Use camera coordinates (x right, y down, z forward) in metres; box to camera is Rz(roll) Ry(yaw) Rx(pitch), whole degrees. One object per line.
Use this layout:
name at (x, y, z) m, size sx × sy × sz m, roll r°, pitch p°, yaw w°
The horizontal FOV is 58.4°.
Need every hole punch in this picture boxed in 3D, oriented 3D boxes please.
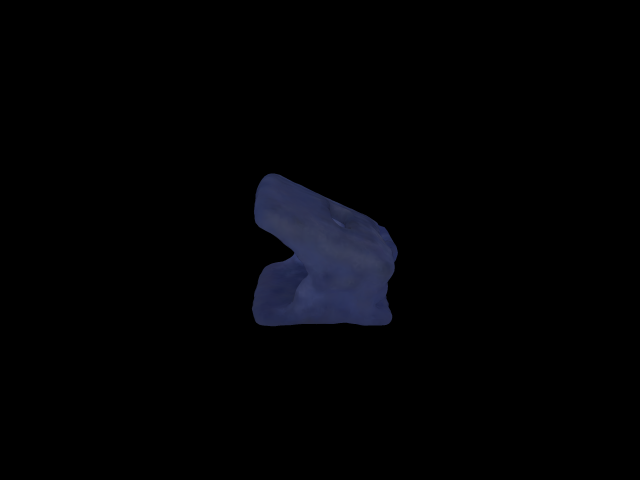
hole punch at (0.004, 0.001, 0.400) m, size 0.101 × 0.091 × 0.108 m, roll -1°, pitch 19°, yaw -2°
